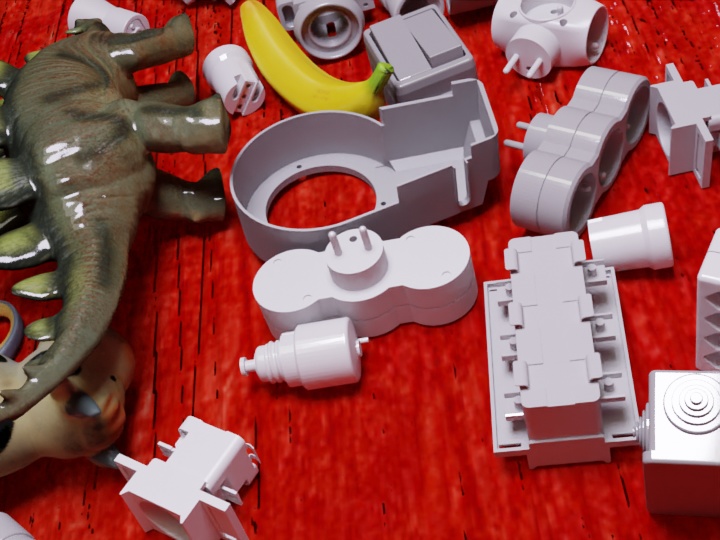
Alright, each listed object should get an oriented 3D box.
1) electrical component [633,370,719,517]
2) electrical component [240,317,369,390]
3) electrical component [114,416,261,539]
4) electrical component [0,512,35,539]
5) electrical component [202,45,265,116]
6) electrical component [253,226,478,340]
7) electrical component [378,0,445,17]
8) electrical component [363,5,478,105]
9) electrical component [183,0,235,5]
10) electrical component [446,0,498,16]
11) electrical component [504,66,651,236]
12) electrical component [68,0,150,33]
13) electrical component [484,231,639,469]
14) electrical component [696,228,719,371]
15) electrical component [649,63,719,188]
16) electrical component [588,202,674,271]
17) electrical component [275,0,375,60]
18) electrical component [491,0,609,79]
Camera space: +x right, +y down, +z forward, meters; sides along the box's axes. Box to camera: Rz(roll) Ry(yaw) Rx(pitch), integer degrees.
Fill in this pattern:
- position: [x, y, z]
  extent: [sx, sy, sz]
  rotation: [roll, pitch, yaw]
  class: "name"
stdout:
- position: [0.184, 0.086, 0.523]
  extent: [0.100, 0.099, 0.048]
  rotation: [0, 62, 16]
  class: "electrical component"
- position: [-0.034, 0.053, 0.655]
  extent: [0.078, 0.040, 0.040]
  rotation: [-10, 48, 8]
  class: "electrical component"
- position: [-0.094, 0.121, 0.612]
  extent: [0.081, 0.042, 0.063]
  rotation: [17, 55, 28]
  class: "electrical component"
- position: [-0.195, 0.165, 0.605]
  extent: [0.065, 0.044, 0.044]
  rotation: [24, 60, 37]
  class: "electrical component"
- position: [-0.100, -0.150, 0.856]
  extent: [0.040, 0.040, 0.046]
  rotation: [-26, 53, -7]
  class: "electrical component"
- position: [0.000, 0.000, 0.669]
  extent: [0.138, 0.073, 0.052]
  rotation: [-10, 48, 8]
  class: "electrical component"
- position: [0.036, -0.223, 0.879]
  extent: [0.044, 0.044, 0.065]
  rotation: [-25, 43, -6]
  class: "electrical component"
- position: [0.048, -0.145, 0.792]
  extent: [0.062, 0.061, 0.096]
  rotation: [-22, 47, -3]
  class: "electrical component"
- position: [-0.132, -0.301, 0.977]
  extent: [0.063, 0.079, 0.121]
  rotation: [-20, 39, 41]
  class: "electrical component"
- position: [0.095, -0.260, 0.852]
  extent: [0.060, 0.108, 0.108]
  rotation: [-6, 48, 3]
  class: "electrical component"
- position: [0.133, -0.083, 0.718]
  extent: [0.074, 0.052, 0.138]
  rotation: [19, 57, 30]
  class: "electrical component"
- position: [-0.219, -0.215, 0.948]
  extent: [0.065, 0.044, 0.044]
  rotation: [22, 59, 26]
  class: "electrical component"
- position: [0.110, 0.042, 0.607]
  extent: [0.079, 0.063, 0.121]
  rotation: [-7, 48, 11]
  class: "electrical component"
- position: [0.219, 0.008, 0.590]
  extent: [0.047, 0.083, 0.075]
  rotation: [15, 55, 27]
  class: "electrical component"
- position: [0.229, -0.099, 0.711]
  extent: [0.064, 0.042, 0.081]
  rotation: [-12, 48, 4]
  class: "electrical component"
- position: [0.166, -0.018, 0.660]
  extent: [0.046, 0.040, 0.040]
  rotation: [-10, 47, 15]
  class: "electrical component"
- position: [-0.027, -0.208, 0.873]
  extent: [0.078, 0.058, 0.057]
  rotation: [-14, 44, 4]
  class: "electrical component"
- position: [0.134, -0.170, 0.800]
  extent: [0.077, 0.044, 0.079]
  rotation: [17, 56, 29]
  class: "electrical component"
